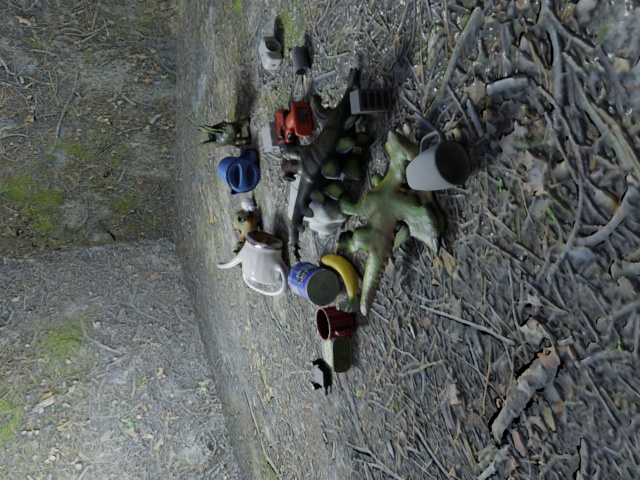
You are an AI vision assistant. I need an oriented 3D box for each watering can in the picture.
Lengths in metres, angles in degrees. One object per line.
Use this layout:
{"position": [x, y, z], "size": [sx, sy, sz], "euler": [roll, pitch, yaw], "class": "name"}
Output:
{"position": [-0.243, 0.069, 1.861], "size": [0.350, 0.221, 0.105], "euler": [20, 20, 31], "class": "watering can"}

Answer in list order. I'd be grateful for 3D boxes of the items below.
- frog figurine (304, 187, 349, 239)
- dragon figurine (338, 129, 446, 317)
{"position": [0.004, -0.067, 1.341], "size": [0.137, 0.156, 0.125], "euler": [6, 26, -3], "class": "frog figurine"}
{"position": [0.155, -0.021, 1.068], "size": [0.123, 0.408, 0.243], "euler": [-9, 8, -32], "class": "dragon figurine"}
